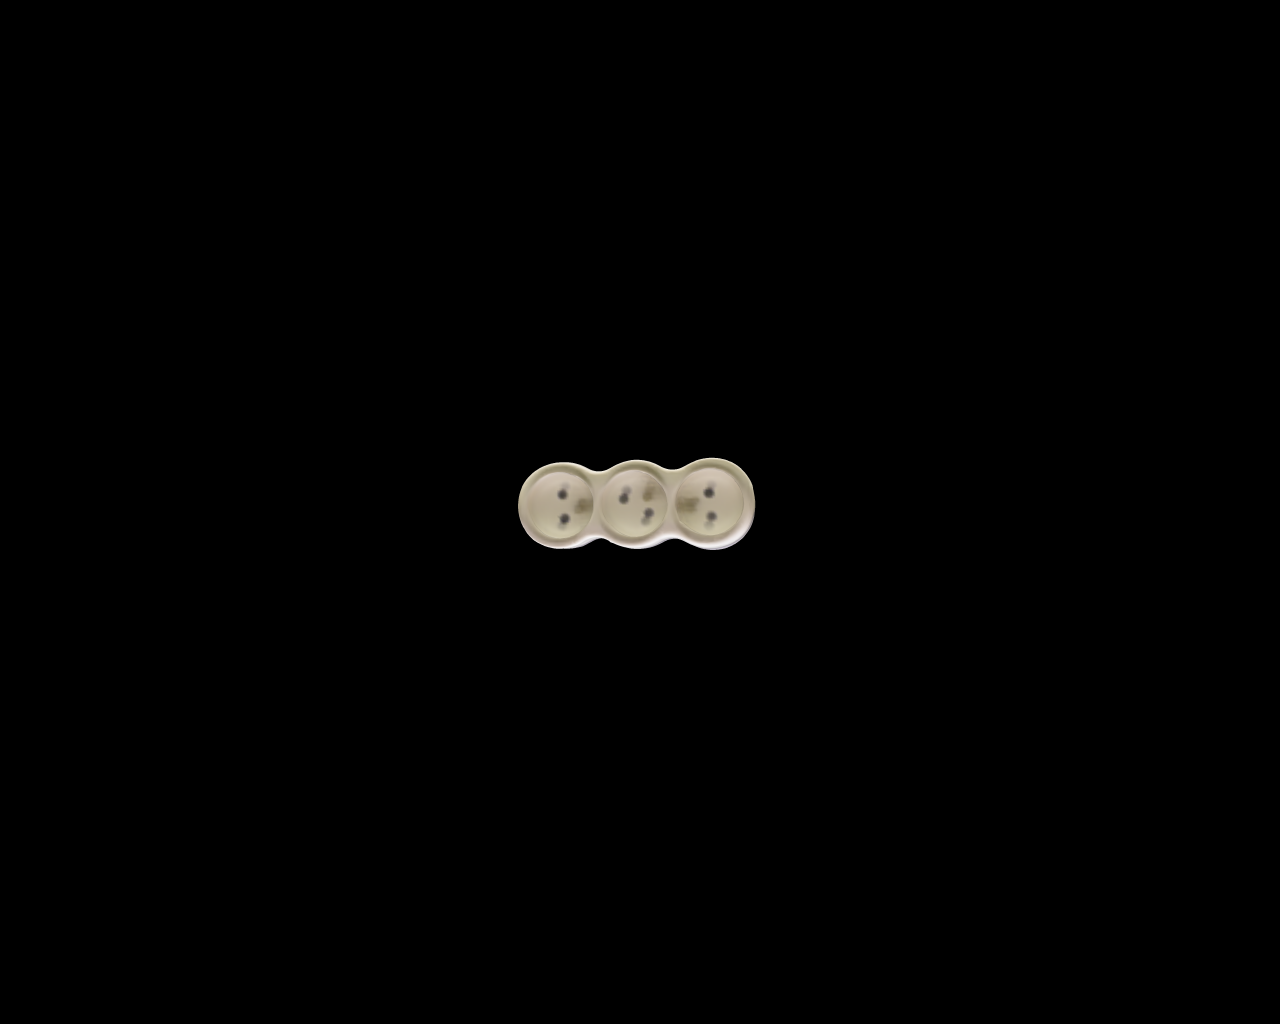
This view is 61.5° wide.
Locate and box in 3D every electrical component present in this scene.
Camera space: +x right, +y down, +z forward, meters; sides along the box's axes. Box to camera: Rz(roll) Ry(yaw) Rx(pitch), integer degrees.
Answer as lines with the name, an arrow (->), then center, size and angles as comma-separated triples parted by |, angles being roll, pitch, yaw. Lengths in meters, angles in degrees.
electrical component -> 0.001, -0.003, 0.650 | 0.138, 0.052, 0.073 | 0, -4, 7
